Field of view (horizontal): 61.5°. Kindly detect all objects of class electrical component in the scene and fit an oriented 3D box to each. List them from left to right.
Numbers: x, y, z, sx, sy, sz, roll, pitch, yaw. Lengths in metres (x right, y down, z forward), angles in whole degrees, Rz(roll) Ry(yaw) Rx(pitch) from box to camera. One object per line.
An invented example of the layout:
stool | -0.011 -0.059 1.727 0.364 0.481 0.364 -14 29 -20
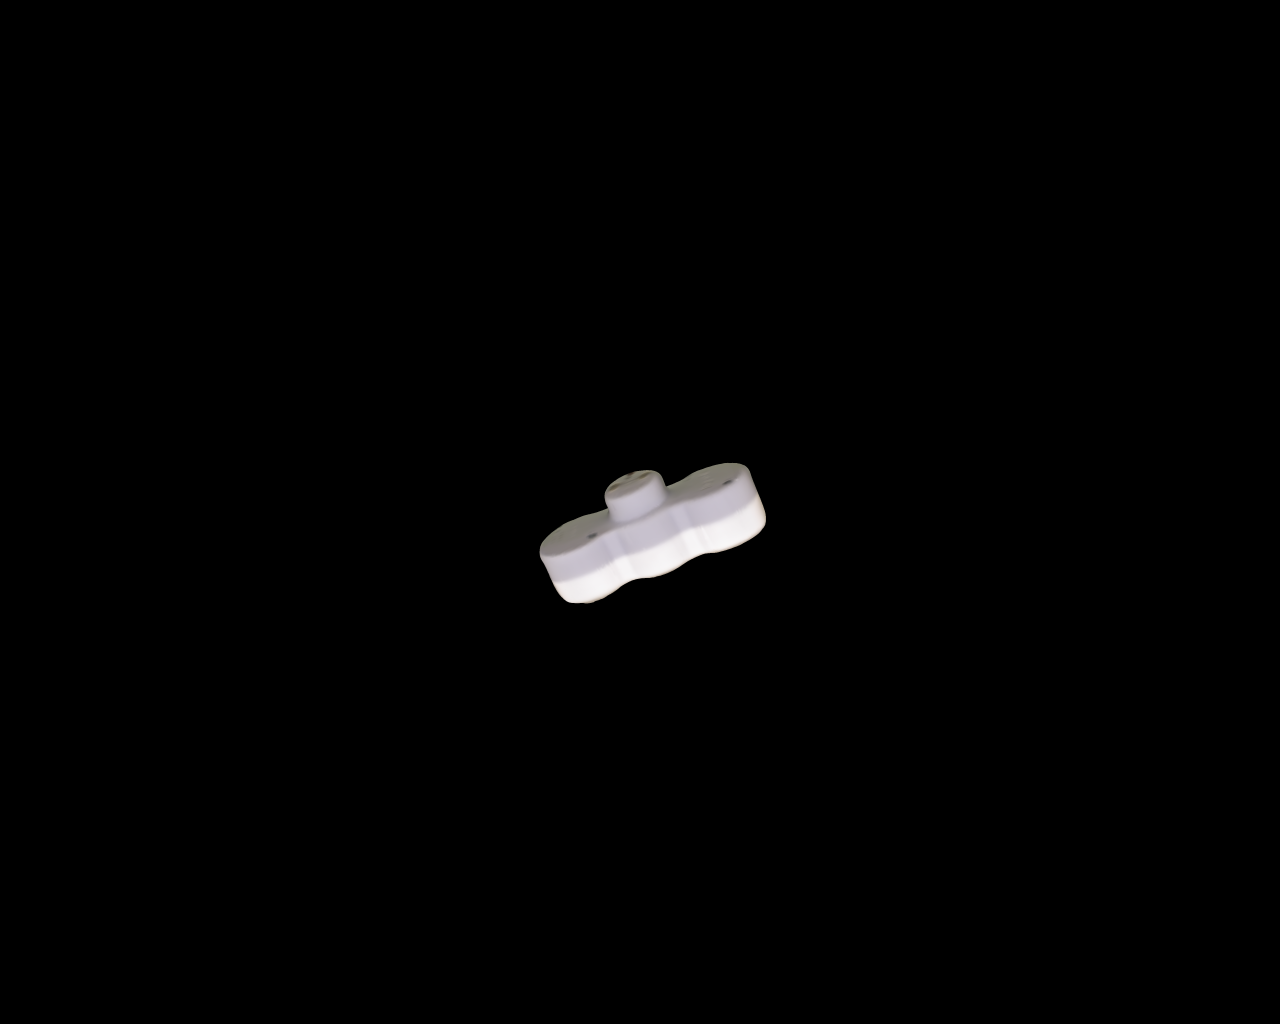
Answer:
electrical component | 0.001 -0.003 0.650 0.138 0.073 0.052 -21 18 7
